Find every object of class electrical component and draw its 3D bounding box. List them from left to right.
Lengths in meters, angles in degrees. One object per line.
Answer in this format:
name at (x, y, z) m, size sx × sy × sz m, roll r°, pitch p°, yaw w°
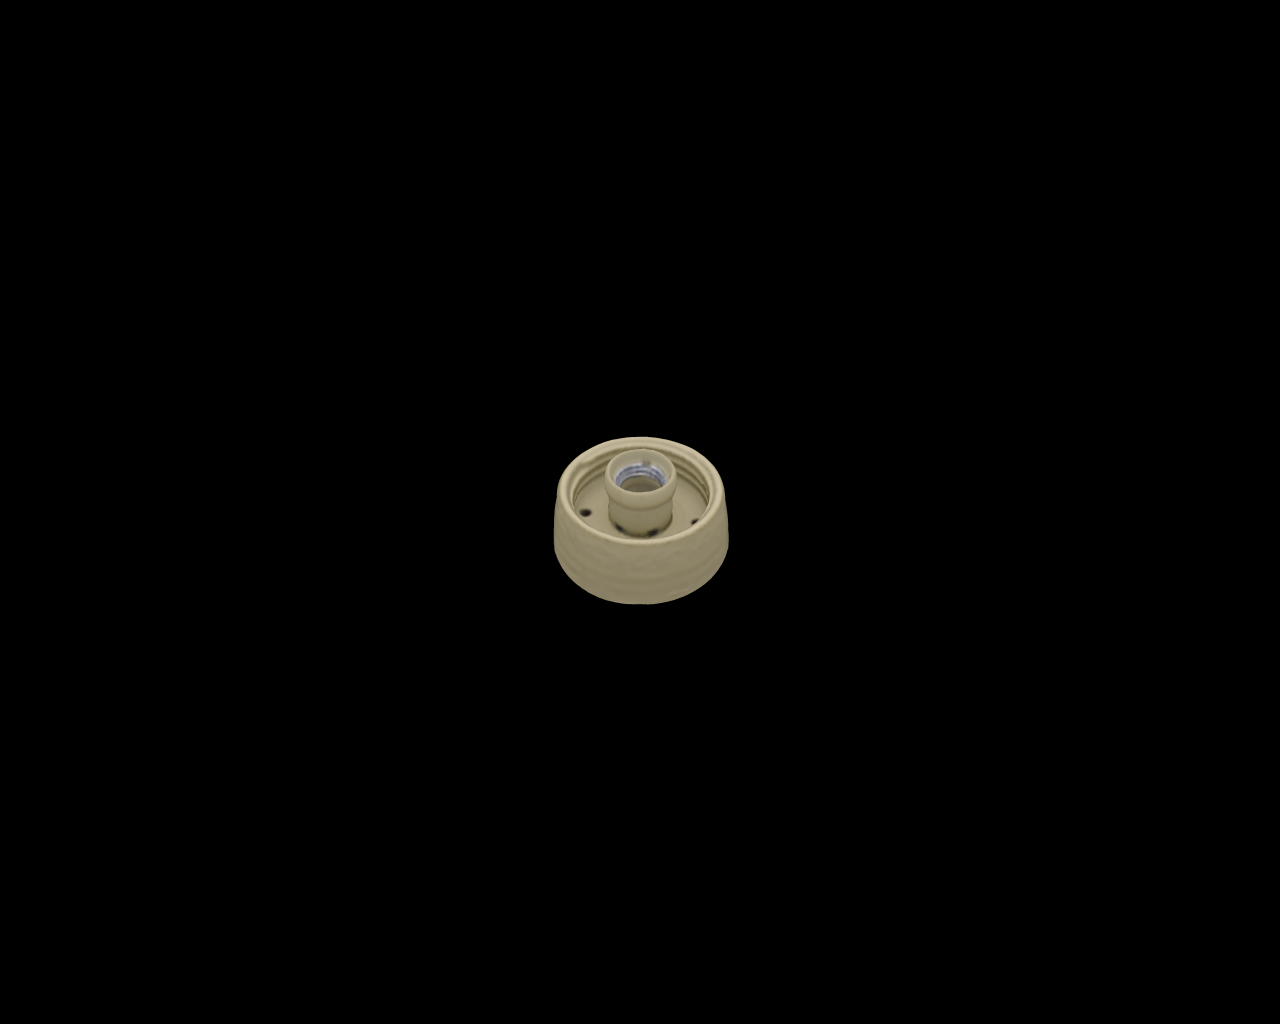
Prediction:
electrical component at (0.001, -0.003, 0.650) m, size 0.108 × 0.060 × 0.108 m, roll 0°, pitch 43°, yaw 0°
